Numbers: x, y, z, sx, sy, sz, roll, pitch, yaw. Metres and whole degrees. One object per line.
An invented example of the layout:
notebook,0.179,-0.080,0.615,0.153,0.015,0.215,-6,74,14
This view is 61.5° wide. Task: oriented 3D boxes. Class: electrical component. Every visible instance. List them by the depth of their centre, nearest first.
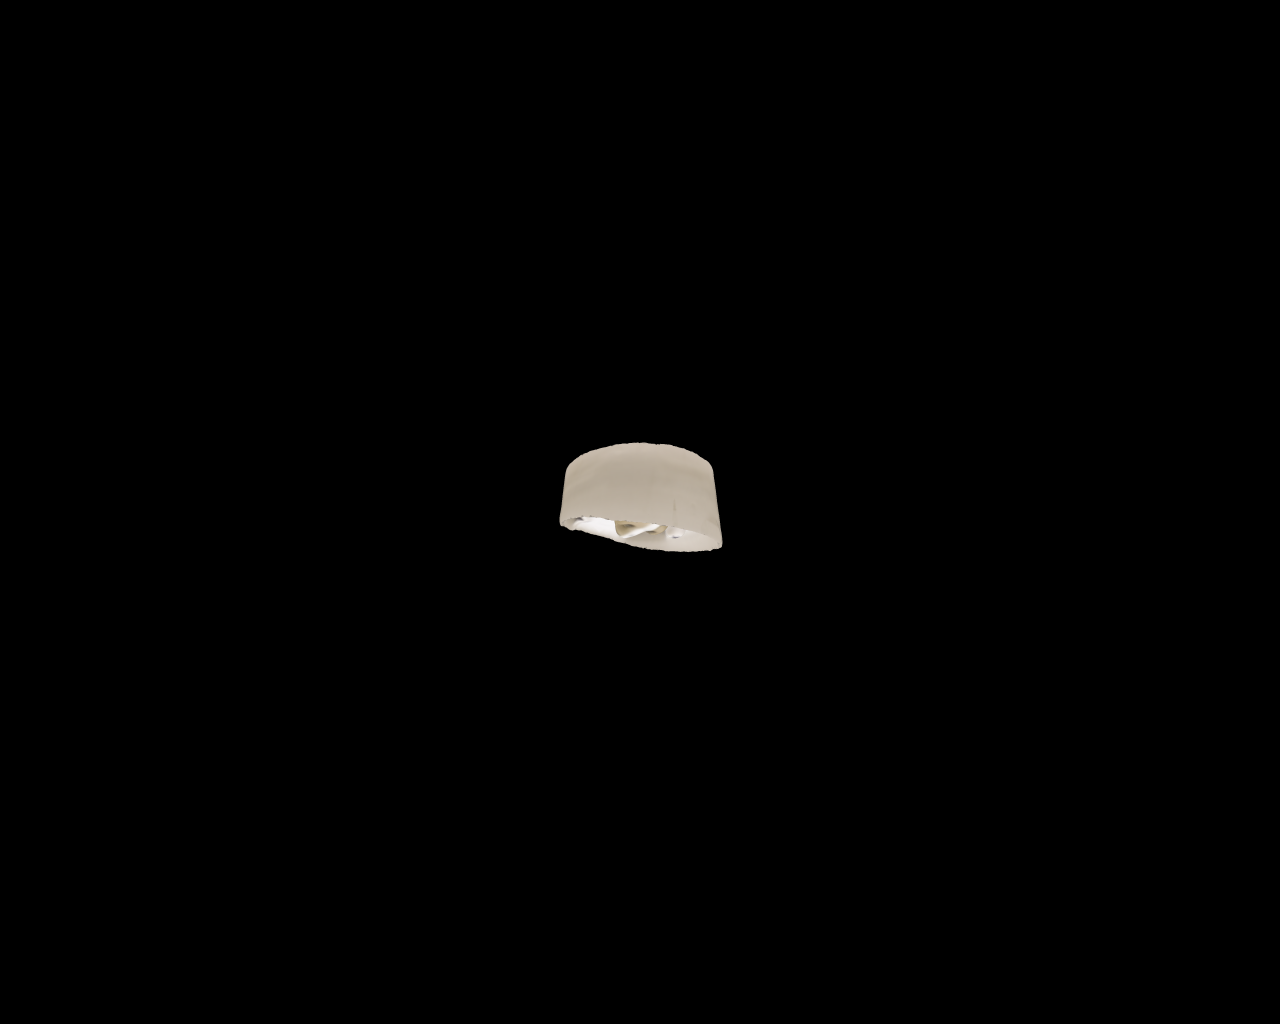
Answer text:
electrical component,0.001,-0.003,0.650,0.099,0.064,0.099,0,-20,0
